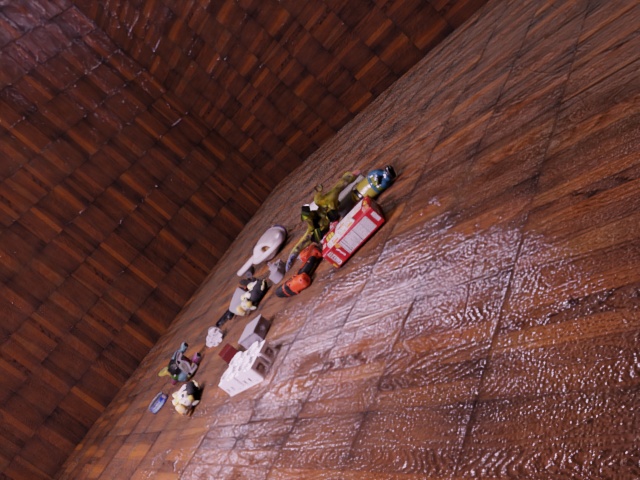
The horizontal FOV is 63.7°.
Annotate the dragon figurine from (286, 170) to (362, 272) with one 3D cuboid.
[{"bbox_3d":[0.015,-0.079,1.799,0.405,0.123,0.244,-57,-11,17],"label":"dragon figurine"}]

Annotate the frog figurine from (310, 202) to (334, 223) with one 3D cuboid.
[{"bbox_3d":[0.006,-0.102,2.036,0.136,0.122,0.161,-23,10,20],"label":"frog figurine"}]

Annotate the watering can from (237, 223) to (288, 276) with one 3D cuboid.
[{"bbox_3d":[-0.276,0.045,2.527,0.342,0.103,0.229,-34,18,40],"label":"watering can"}]
